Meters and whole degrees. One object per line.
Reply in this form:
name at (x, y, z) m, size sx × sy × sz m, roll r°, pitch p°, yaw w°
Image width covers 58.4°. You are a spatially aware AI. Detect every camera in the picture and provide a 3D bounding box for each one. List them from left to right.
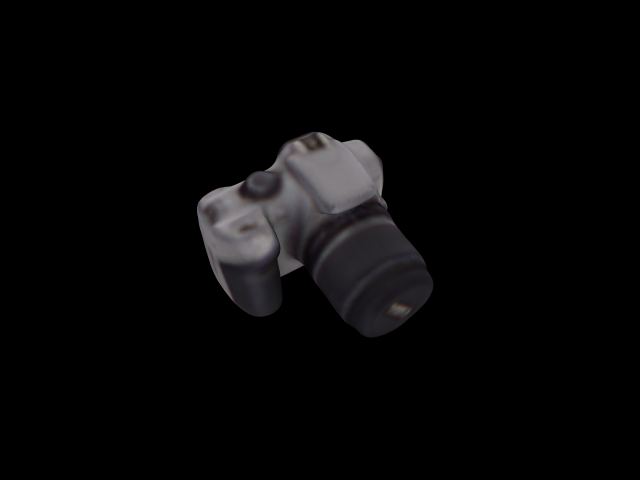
camera at (0.004, 0.001, 0.400) m, size 0.143 × 0.101 × 0.136 m, roll -26°, pitch 58°, yaw -18°
